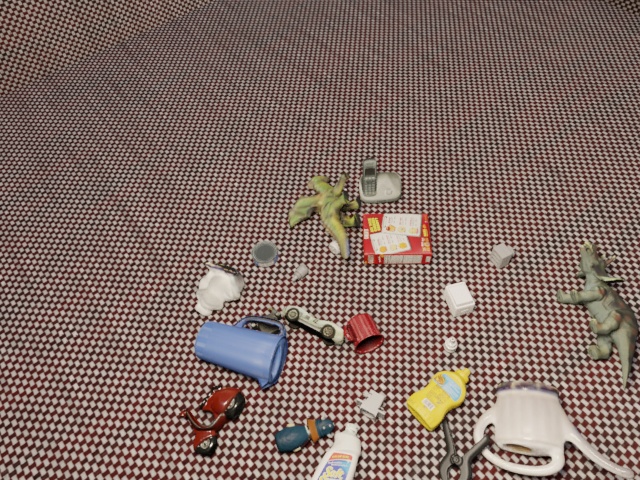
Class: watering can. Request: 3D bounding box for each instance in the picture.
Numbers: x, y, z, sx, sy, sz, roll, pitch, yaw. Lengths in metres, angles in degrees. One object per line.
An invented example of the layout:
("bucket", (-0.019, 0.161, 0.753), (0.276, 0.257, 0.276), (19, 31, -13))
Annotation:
("watering can", (0.557, 0.462, 1.262), (0.347, 0.102, 0.229), (-3, 53, 23))

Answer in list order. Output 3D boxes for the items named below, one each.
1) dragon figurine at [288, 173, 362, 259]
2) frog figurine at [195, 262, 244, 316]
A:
("dragon figurine", (0.005, -0.087, 1.731), (0.241, 0.120, 0.421), (-13, 44, 24))
("frog figurine", (-0.309, 0.158, 1.582), (0.137, 0.123, 0.159), (17, 92, 5))
